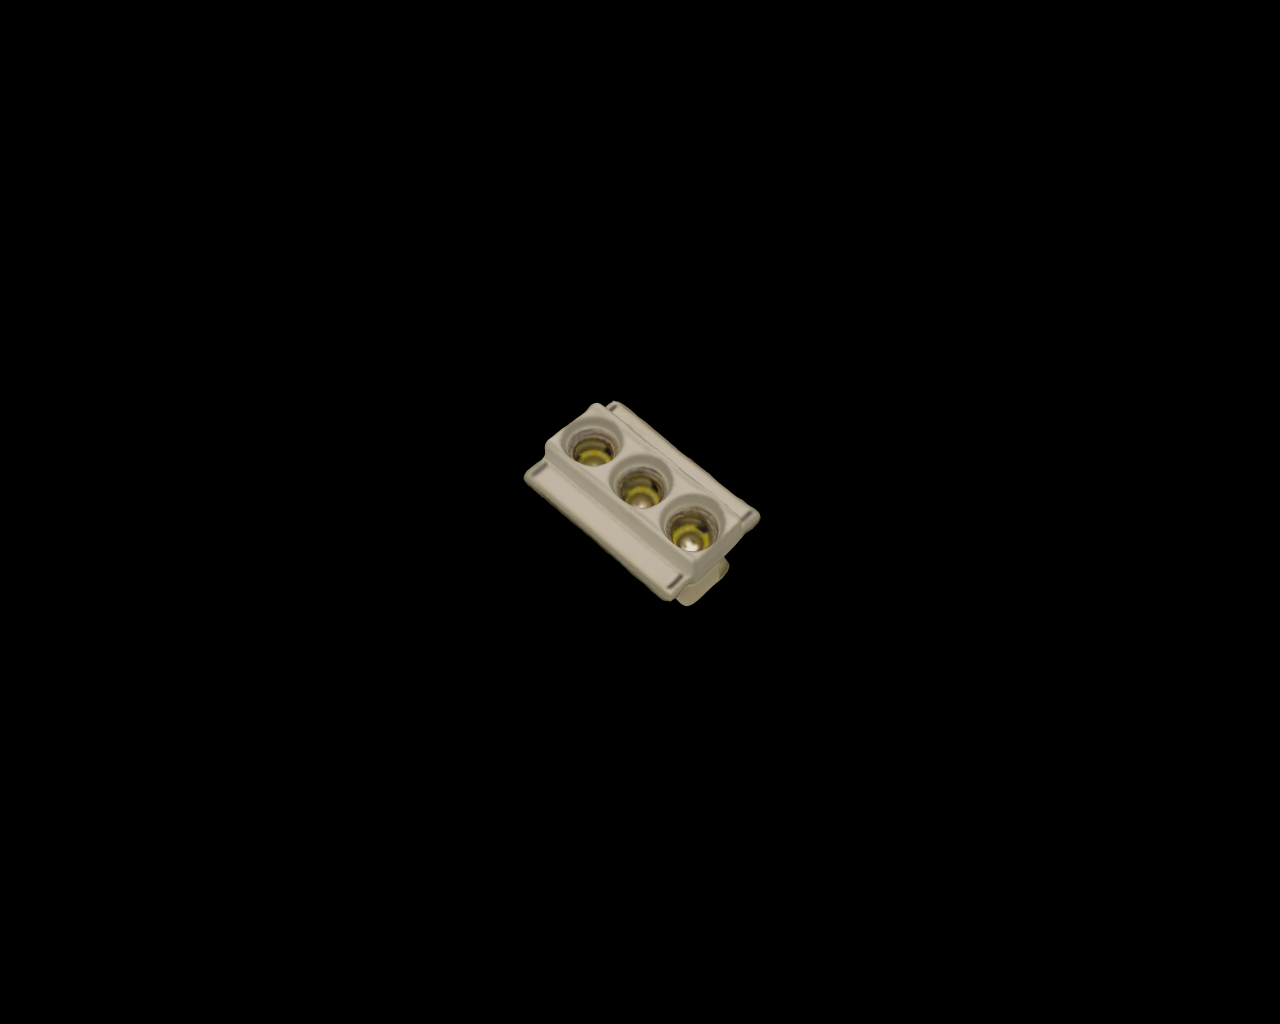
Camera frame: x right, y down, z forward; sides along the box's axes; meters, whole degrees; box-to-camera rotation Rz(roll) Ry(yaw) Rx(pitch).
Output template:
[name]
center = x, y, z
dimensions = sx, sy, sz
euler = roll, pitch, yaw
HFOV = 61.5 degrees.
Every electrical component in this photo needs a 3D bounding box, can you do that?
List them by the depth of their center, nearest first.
[electrical component]
center = 0.001, -0.003, 0.650
dimensions = 0.121, 0.079, 0.063
euler = 39, -24, 22
